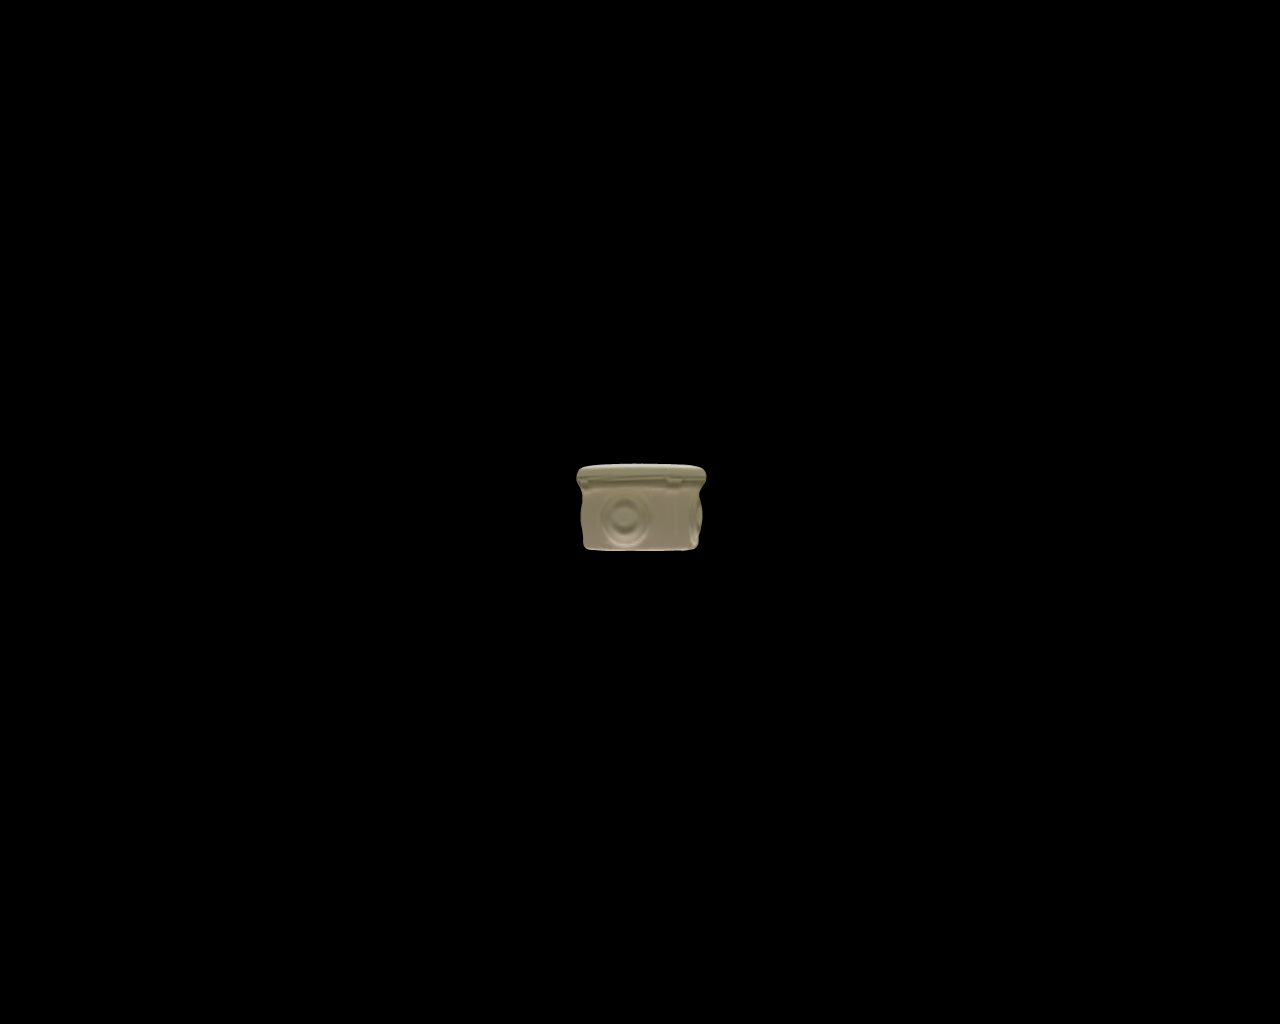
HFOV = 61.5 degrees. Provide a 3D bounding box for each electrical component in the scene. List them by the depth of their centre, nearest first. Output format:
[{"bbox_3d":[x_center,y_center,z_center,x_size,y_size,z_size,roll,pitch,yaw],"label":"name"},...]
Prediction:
[{"bbox_3d":[0.001,-0.003,0.650,0.080,0.051,0.080,0,0,0],"label":"electrical component"}]
